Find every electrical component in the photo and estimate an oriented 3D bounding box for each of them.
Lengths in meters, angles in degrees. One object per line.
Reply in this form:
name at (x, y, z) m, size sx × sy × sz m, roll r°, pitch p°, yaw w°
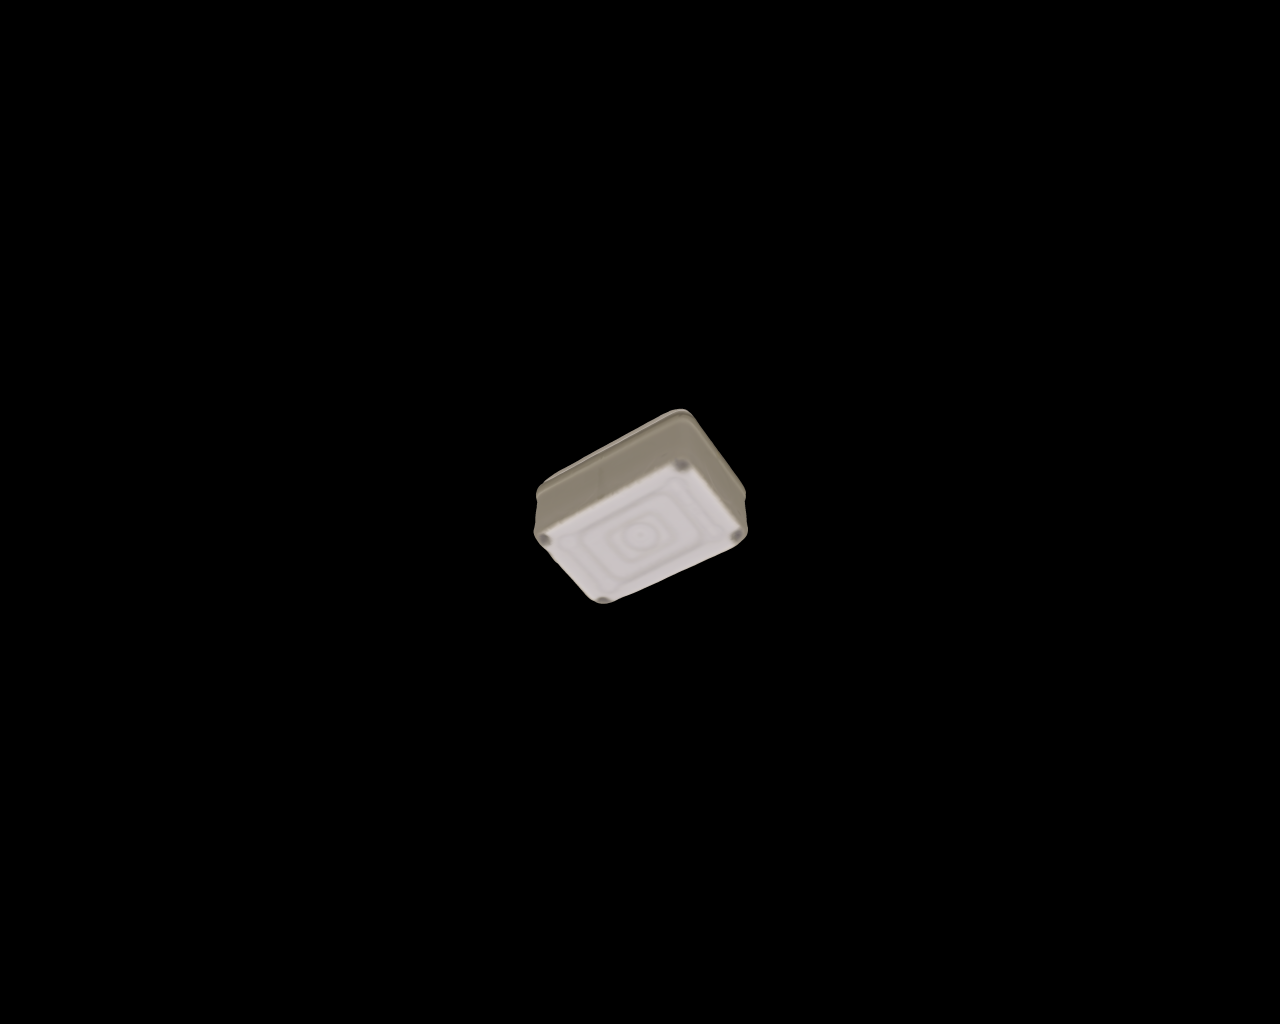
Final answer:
electrical component at (0.001, -0.003, 0.650) m, size 0.113 × 0.078 × 0.057 m, roll -27°, pitch 33°, yaw 19°
